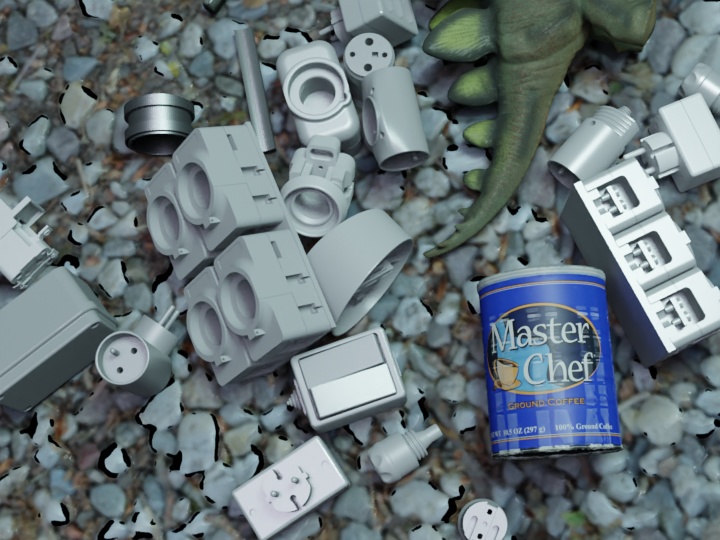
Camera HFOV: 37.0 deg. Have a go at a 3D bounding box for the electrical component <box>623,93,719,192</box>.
[{"bbox_3d":[0.263,-0.101,0.913,0.077,0.047,0.065,-22,76,-2],"label":"electrical component"}]

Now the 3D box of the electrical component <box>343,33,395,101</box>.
[{"bbox_3d":[0.009,-0.177,0.942,0.045,0.055,0.045,-1,77,3],"label":"electrical component"}]

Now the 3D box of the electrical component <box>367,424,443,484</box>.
[{"bbox_3d":[0.039,0.146,0.875,0.061,0.035,0.035,-31,77,-6],"label":"electrical component"}]

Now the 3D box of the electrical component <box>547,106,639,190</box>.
[{"bbox_3d":[0.203,-0.108,0.920,0.043,0.043,0.081,41,82,11],"label":"electrical component"}]

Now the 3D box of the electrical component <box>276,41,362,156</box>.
[{"bbox_3d":[-0.036,-0.146,0.935,0.054,0.059,0.095,-18,76,-1],"label":"electrical component"}]

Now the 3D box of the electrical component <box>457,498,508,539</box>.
[{"bbox_3d":[0.098,0.201,0.852,0.040,0.046,0.040,-1,77,3],"label":"electrical component"}]

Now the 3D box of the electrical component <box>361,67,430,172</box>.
[{"bbox_3d":[0.025,-0.120,0.917,0.044,0.079,0.077,-7,74,-16],"label":"electrical component"}]

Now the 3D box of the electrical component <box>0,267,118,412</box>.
[{"bbox_3d":[-0.264,0.059,0.891,0.113,0.078,0.057,-38,75,-6],"label":"electrical component"}]

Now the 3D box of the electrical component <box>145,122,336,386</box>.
[{"bbox_3d":[-0.106,-0.012,0.877,0.060,0.105,0.186,-11,72,-42],"label":"electrical component"}]

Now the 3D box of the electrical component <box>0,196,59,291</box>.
[{"bbox_3d":[-0.301,-0.020,0.931,0.064,0.042,0.081,43,83,10],"label":"electrical component"}]

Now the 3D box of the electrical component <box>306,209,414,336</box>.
[{"bbox_3d":[0.000,0.000,0.880,0.099,0.099,0.064,-37,71,-5],"label":"electrical component"}]

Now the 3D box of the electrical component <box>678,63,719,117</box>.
[{"bbox_3d":[0.308,-0.149,0.928,0.061,0.035,0.035,38,82,9],"label":"electrical component"}]

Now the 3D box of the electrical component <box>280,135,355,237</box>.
[{"bbox_3d":[-0.036,-0.064,0.897,0.058,0.078,0.057,9,38,5],"label":"electrical component"}]

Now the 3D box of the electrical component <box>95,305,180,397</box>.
[{"bbox_3d":[-0.175,0.063,0.885,0.043,0.077,0.079,33,80,10],"label":"electrical component"}]

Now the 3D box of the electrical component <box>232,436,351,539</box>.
[{"bbox_3d":[-0.056,0.173,0.853,0.083,0.075,0.047,-33,77,-4],"label":"electrical component"}]

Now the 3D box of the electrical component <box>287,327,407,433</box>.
[{"bbox_3d":[-0.015,0.092,0.877,0.096,0.061,0.061,-19,76,-1],"label":"electrical component"}]

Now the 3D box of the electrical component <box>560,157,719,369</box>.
[{"bbox_3d":[0.230,-0.006,0.870,0.062,0.089,0.150,-26,77,-3],"label":"electrical component"}]

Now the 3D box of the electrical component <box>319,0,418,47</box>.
[{"bbox_3d":[0.000,-0.222,0.953,0.077,0.066,0.047,-21,74,29],"label":"electrical component"}]
